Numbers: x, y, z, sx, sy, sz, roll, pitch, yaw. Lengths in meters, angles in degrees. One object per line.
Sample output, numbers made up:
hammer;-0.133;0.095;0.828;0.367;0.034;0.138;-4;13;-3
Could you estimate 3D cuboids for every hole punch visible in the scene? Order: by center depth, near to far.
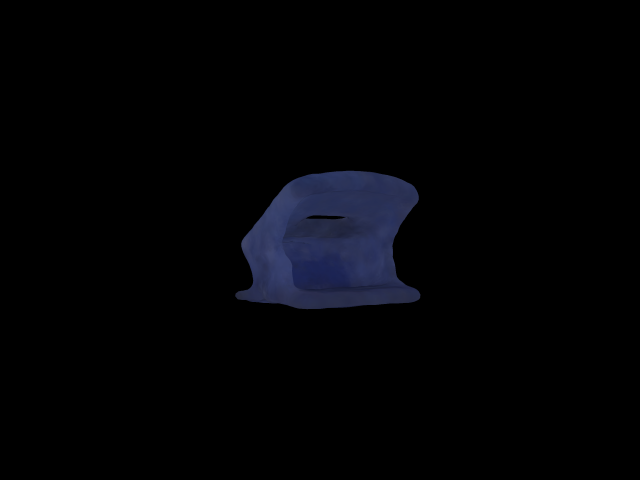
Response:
hole punch;0.004;0.001;0.400;0.109;0.091;0.100;0;0;-31
